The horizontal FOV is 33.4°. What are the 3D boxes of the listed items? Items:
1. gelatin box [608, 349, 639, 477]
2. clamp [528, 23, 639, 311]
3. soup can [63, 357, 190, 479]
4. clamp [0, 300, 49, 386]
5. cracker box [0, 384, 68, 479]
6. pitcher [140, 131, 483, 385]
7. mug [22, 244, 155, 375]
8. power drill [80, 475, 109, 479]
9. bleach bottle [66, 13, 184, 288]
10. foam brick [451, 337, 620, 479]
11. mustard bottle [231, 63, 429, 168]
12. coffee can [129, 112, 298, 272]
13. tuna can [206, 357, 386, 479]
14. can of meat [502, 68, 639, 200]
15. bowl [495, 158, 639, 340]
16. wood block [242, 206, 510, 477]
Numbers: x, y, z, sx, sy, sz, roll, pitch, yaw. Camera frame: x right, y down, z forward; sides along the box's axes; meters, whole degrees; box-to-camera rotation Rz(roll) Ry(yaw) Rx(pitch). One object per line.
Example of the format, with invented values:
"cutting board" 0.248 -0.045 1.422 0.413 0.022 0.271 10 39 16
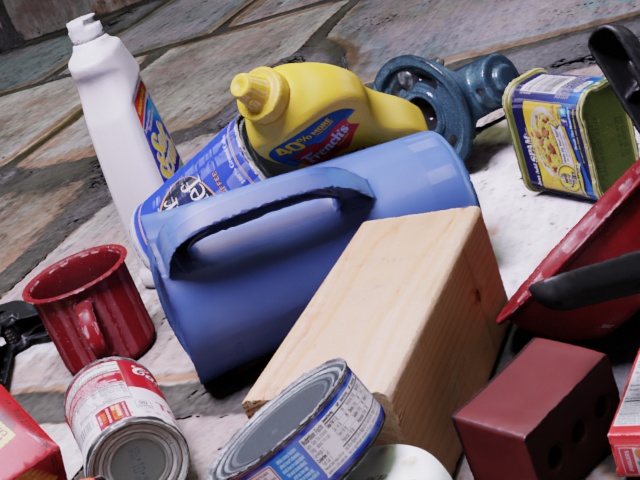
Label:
"gelatin box" 0.197 0.087 0.553 0.073 0.030 0.089 -7 23 32
"clamp" 0.205 0.001 0.566 0.164 0.210 0.036 -64 15 -22
"soup can" -0.129 0.127 0.705 0.068 0.068 0.102 -26 23 -12
"clamp" -0.289 0.091 0.975 0.172 0.039 0.120 -6 20 44
"cracker box" -0.298 0.158 0.687 0.213 0.072 0.164 -34 58 -30
"pitcher" -0.005 0.001 0.794 0.242 0.145 0.149 -21 17 -8
"mug" -0.186 0.064 0.884 0.093 0.081 0.117 -24 22 -8
"power drill" -0.105 0.199 0.504 0.184 0.057 0.188 -48 28 -18
"bleach bottle" -0.176 -0.087 1.000 0.068 0.251 0.102 -15 23 16
"foam brick" 0.119 0.097 0.570 0.078 0.053 0.051 -37 27 -32
"mustard bottle" -0.001 -0.092 0.827 0.096 0.058 0.191 -29 -27 29
"coffee can" -0.080 -0.029 0.915 0.140 0.102 0.102 -39 13 26
"tuna can" -0.011 0.097 0.507 0.086 0.034 0.086 -39 6 5
"can of meat" 0.202 -0.083 0.852 0.057 0.102 0.084 -31 26 -24
"bowl" 0.181 0.010 0.655 0.162 0.055 0.162 -46 -7 -7
"wood block" 0.045 0.070 0.649 0.090 0.091 0.205 -8 25 27
